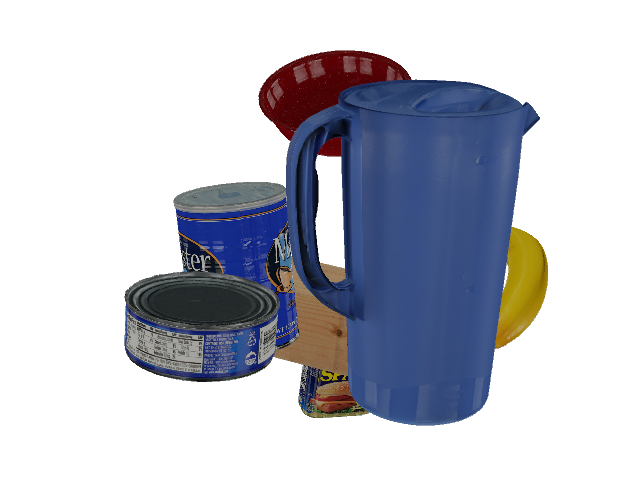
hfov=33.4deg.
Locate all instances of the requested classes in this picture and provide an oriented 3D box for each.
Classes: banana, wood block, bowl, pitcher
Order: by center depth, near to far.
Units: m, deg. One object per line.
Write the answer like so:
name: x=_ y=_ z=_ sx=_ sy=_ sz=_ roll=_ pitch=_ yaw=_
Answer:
pitcher: x=0.067 y=0.008 z=0.780 sx=0.149 sy=0.243 sz=0.144 roll=9 pitch=20 yaw=22
banana: x=0.184 y=0.036 z=1.016 sx=0.070 sy=0.037 sz=0.197 roll=-25 pitch=25 yaw=17
bowl: x=0.017 y=-0.137 z=1.126 sx=0.162 sy=0.055 sz=0.162 roll=-4 pitch=40 yaw=3
wood block: x=-0.015 y=0.079 z=1.179 sx=0.206 sy=0.091 sz=0.090 roll=13 pitch=22 yaw=17

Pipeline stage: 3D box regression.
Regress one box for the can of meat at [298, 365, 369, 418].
can of meat: x=0.025 y=0.176 z=1.357 sx=0.102 sy=0.084 sz=0.057 roll=0 pitch=24 yaw=-17

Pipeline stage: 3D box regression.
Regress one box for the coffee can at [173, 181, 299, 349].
coffee can: x=-0.076 y=0.024 z=0.982 sx=0.103 sy=0.140 sz=0.103 roll=-5 pitch=14 yaw=1

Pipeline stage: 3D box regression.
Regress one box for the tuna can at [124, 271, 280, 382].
tuna can: x=-0.066 y=0.047 z=0.595 sx=0.086 sy=0.034 sz=0.086 roll=4 pitch=17 yaw=-2
